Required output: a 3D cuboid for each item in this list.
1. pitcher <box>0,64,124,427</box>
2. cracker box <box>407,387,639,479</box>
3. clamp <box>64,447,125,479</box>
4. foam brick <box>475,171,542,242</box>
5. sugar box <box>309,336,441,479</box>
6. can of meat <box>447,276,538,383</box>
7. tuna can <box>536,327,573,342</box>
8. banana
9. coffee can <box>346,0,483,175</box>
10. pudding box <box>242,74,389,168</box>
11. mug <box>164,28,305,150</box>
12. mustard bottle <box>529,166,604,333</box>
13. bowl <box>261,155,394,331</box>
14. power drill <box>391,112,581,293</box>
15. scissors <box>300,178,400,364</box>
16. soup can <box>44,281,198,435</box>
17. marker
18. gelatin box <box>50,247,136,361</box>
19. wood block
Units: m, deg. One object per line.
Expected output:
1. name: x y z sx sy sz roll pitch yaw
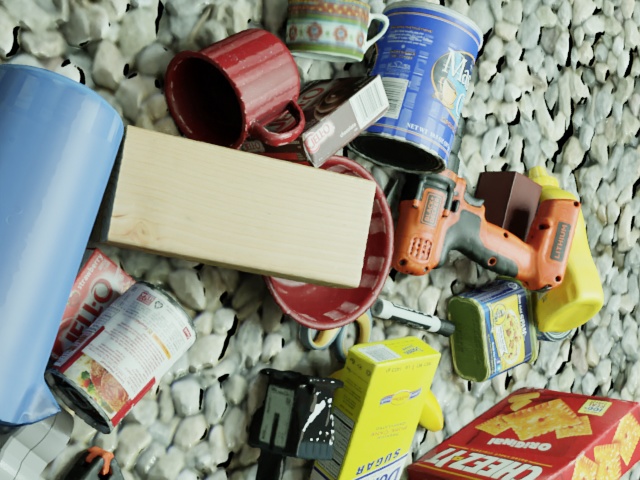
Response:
1. pitcher: -0.238 0.000 0.750 0.149 0.145 0.242 39 63 -50
2. cracker box: 0.224 0.236 1.148 0.213 0.164 0.072 -25 107 -39
3. clamp: -0.186 0.276 0.866 0.164 0.036 0.210 20 79 -42
4. foam brick: 0.204 -0.033 1.187 0.052 0.051 0.078 26 75 -39
5. sugar box: 0.050 0.182 1.028 0.093 0.048 0.176 -4 115 -41
6. can of meat: 0.190 0.099 1.180 0.083 0.058 0.102 -17 104 -38
7. tuna can: 0.271 0.078 1.267 0.085 0.034 0.086 -3 95 -42
8. banana: 0.063 0.160 1.087 0.197 0.037 0.070 10 109 -40
9. coffee can: 0.092 -0.147 1.043 0.102 0.103 0.140 26 76 -40
10. pudding box: -0.005 -0.107 0.967 0.113 0.090 0.039 -39 119 -34
11. mug: -0.062 -0.123 0.904 0.081 0.117 0.093 -36 156 -40
12. mustard bottle: 0.263 0.002 1.204 0.058 0.096 0.191 2 61 -17
13. bowl: -0.007 0.001 0.994 0.161 0.055 0.162 -3 95 -40
14. power drill: 0.174 -0.034 1.112 0.187 0.057 0.184 17 82 -12
15. scissors: 0.049 0.040 1.076 0.201 0.016 0.096 -52 126 -26
16. soup can: -0.152 0.089 0.821 0.102 0.069 0.068 -48 122 -27
17. marker: 0.101 0.083 1.123 0.120 0.020 0.020 19 80 -41
18. gelatin box: -0.184 0.062 0.857 0.073 0.030 0.089 47 63 -34
19. wood block: -0.071 -0.022 0.866 0.205 0.090 0.091 11 85 -19
